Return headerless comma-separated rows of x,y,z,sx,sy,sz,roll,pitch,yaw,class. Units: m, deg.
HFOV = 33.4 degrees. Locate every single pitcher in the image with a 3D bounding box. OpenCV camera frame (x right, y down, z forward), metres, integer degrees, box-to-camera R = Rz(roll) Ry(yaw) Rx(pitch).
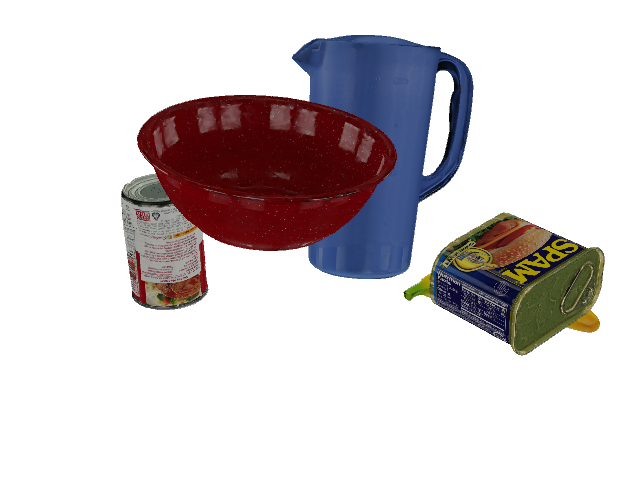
0.059,-0.088,1.101,0.149,0.243,0.144,11,14,32,pitcher

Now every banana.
0.189,0.059,1.105,0.198,0.037,0.069,8,40,12,banana

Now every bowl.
-0.034,-0.038,0.674,0.162,0.055,0.162,4,28,-2,bowl

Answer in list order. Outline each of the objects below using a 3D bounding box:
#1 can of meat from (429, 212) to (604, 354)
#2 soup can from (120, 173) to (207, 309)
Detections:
0.142,0.028,0.781,0.101,0.057,0.084,-27,38,-34,can of meat
-0.136,0.000,0.930,0.068,0.102,0.068,-1,25,1,soup can
